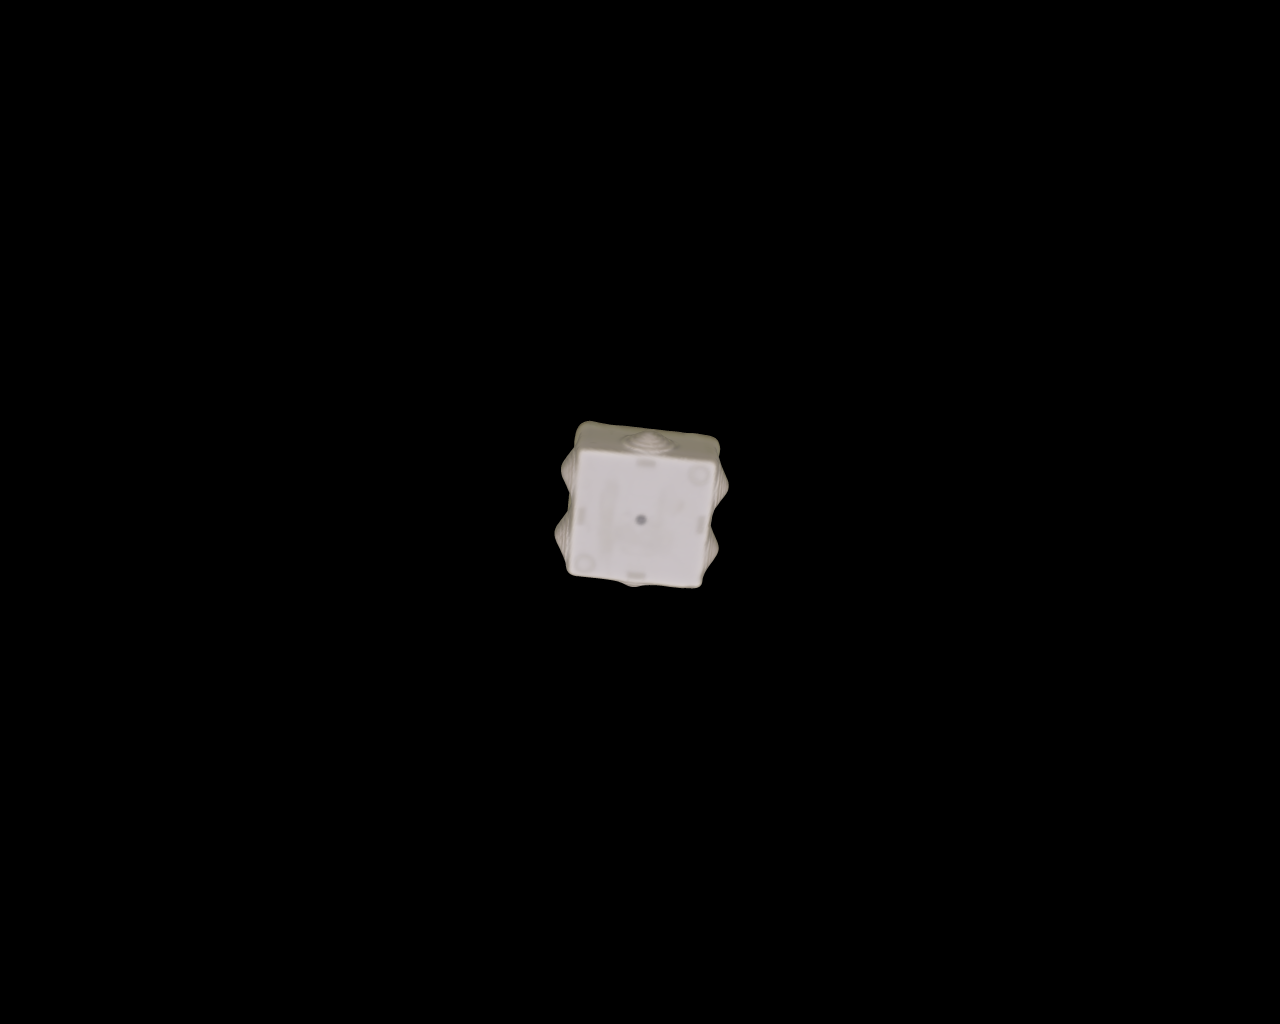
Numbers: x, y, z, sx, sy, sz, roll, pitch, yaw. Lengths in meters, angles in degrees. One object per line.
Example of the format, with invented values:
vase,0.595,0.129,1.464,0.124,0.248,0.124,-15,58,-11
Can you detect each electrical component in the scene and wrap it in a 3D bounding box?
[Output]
electrical component,0.001,-0.003,0.650,0.100,0.099,0.048,7,20,-2
